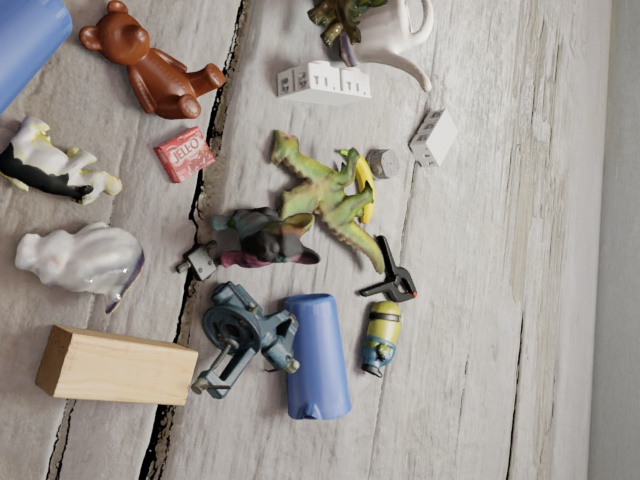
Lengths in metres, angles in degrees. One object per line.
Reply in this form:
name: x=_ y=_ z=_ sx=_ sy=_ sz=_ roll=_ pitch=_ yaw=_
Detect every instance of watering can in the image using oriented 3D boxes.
watering can: x=0.145 y=-0.446 z=1.155 sx=0.102 sy=0.223 sz=0.355 roll=47 pitch=39 yaw=-51

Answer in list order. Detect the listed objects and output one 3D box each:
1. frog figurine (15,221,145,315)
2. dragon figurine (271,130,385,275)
frog figurine: x=-0.349 y=0.021 z=0.761 sx=0.157 sy=0.121 sz=0.141 roll=38 pitch=31 yaw=-27
dragon figurine: x=0.003 y=-0.057 z=1.135 sx=0.245 sy=0.122 sz=0.406 roll=-27 pitch=106 yaw=-23
